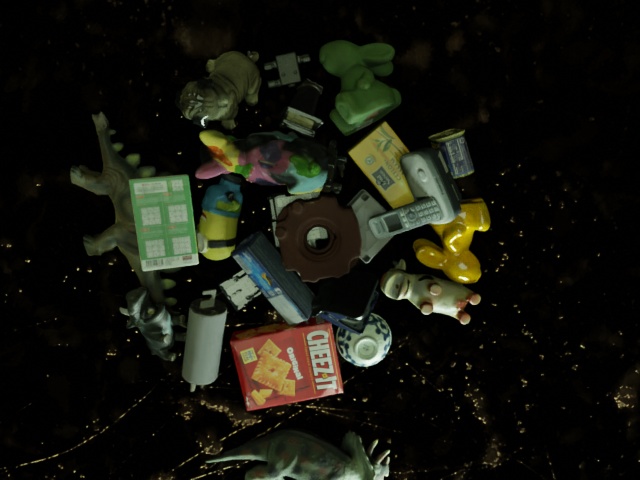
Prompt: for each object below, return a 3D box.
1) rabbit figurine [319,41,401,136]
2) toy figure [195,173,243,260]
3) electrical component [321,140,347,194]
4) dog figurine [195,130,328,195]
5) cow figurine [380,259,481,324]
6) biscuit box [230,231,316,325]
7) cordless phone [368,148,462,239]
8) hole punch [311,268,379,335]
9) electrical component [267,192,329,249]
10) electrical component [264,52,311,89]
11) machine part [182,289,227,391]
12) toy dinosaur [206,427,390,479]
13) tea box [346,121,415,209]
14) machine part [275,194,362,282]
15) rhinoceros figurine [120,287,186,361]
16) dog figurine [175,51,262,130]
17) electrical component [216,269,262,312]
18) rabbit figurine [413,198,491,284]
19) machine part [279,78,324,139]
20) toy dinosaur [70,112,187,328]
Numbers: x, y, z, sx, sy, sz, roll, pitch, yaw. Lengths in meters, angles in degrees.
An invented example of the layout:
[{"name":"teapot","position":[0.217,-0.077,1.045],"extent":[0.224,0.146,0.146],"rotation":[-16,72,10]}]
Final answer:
[{"name":"rabbit figurine","position":[0.071,-0.312,1.020],"extent":[0.159,0.121,0.170],"rotation":[-28,85,0]},{"name":"toy figure","position":[-0.199,-0.047,1.079],"extent":[0.089,0.082,0.180],"rotation":[18,97,-5]},{"name":"electrical component","position":[0.027,-0.139,1.061],"extent":[0.045,0.102,0.078],"rotation":[10,134,3]},{"name":"dog figurine","position":[-0.117,-0.147,0.994],"extent":[0.219,0.192,0.108],"rotation":[-4,112,-37]},{"name":"cow figurine","position":[0.214,0.101,1.109],"extent":[0.195,0.127,0.085],"rotation":[14,101,-19]},{"name":"biscuit box","position":[-0.091,0.078,1.095],"extent":[0.059,0.063,0.202],"rotation":[-24,110,40]},{"name":"cordless phone","position":[0.163,-0.085,1.019],"extent":[0.184,0.089,0.146],"rotation":[-21,103,27]},{"name":"hole punch","position":[0.057,0.122,1.103],"extent":[0.116,0.092,0.142],"rotation":[15,63,23]},{"name":"electrical component","position":[-0.043,-0.036,1.096],"extent":[0.115,0.058,0.134],"rotation":[-7,101,2]},{"name":"electrical component","position":[-0.061,-0.332,1.056],"extent":[0.094,0.021,0.063],"rotation":[-13,101,1]},{"name":"machine part","position":[-0.240,0.210,1.115],"extent":[0.079,0.079,0.243],"rotation":[10,109,-4]},{"name":"toy dinosaur","position":[-0.035,0.477,1.171],"extent":[0.405,0.131,0.192],"rotation":[19,88,-1]},{"name":"tea box","position":[0.142,-0.142,1.075],"extent":[0.098,0.068,0.169],"rotation":[-41,100,6]},{"name":"machine part","position":[-0.002,-0.003,1.043],"extent":[0.179,0.056,0.179],"rotation":[0,99,-3]},{"name":"rhinoceros figurine","position":[-0.335,0.167,1.087],"extent":[0.112,0.073,0.190],"rotation":[17,142,20]},{"name":"dog figurine","position":[-0.175,-0.283,0.977],"extent":[0.121,0.190,0.172],"rotation":[26,98,-6]},{"name":"electrical component","position":[-0.179,0.107,1.125],"extent":[0.119,0.048,0.074],"rotation":[-29,100,2]},{"name":"rabbit figurine","position":[0.271,0.009,1.082],"extent":[0.162,0.122,0.173],"rotation":[-12,102,6]},{"name":"machine part","position":[-0.030,-0.251,1.025],"extent":[0.084,0.139,0.039],"rotation":[15,144,-5]},{"name":"toy dinosaur","position":[-0.361,-0.020,1.069],"extent":[0.199,0.105,0.470],"rotation":[-9,112,-4]}]
